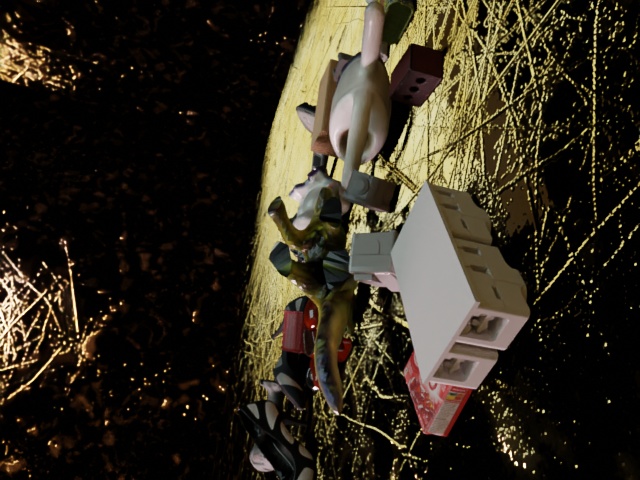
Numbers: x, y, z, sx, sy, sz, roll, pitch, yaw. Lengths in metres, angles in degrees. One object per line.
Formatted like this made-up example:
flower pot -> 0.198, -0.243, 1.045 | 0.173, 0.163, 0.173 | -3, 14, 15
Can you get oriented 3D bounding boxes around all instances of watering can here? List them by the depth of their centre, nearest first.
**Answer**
watering can -> 0.075, -0.249, 0.865 | 0.104, 0.339, 0.230 | 9, 42, 1

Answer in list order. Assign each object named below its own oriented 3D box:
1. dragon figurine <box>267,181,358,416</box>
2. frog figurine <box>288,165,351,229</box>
dragon figurine -> 0.025, 0.069, 0.785 | 0.121, 0.419, 0.238 | -16, -32, 16
frog figurine -> 0.003, -0.055, 1.083 | 0.136, 0.163, 0.121 | -24, -32, 21
